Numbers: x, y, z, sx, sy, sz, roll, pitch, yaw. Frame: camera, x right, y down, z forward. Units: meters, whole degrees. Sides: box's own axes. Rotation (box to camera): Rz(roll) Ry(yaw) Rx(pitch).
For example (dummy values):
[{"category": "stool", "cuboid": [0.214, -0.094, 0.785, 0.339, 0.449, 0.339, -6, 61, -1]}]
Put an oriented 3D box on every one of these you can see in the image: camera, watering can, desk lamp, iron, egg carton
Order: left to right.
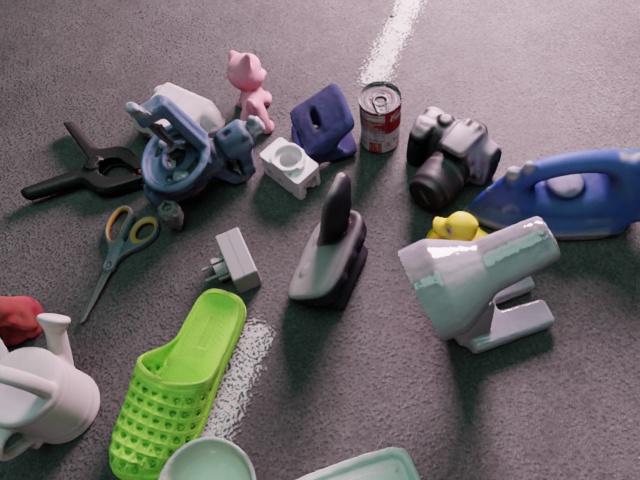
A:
[{"category": "watering can", "cuboid": [-0.360, 0.177, 0.709, 0.101, 0.194, 0.172, -9, 61, 1]}, {"category": "egg carton", "cuboid": [-0.240, -0.204, 0.981, 0.150, 0.069, 0.107, 25, 66, 18]}, {"category": "camera", "cuboid": [0.186, -0.124, 0.879, 0.143, 0.101, 0.137, 34, 69, 22]}, {"category": "desk lamp", "cuboid": [0.200, 0.057, 0.712, 0.203, 0.214, 0.117, -19, 61, -5]}, {"category": "iron", "cuboid": [0.341, -0.079, 0.816, 0.258, 0.141, 0.118, -4, 61, 3]}]

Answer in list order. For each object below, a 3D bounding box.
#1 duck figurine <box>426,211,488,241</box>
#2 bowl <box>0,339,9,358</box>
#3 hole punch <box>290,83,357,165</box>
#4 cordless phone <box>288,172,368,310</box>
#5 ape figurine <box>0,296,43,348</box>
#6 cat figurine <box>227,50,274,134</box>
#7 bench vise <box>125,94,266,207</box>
[{"category": "duck figurine", "cuboid": [0.205, -0.006, 0.820, 0.104, 0.086, 0.077, 13, 63, 12]}, {"category": "bowl", "cuboid": [-0.487, 0.202, 0.775, 0.167, 0.075, 0.167, -2, 61, 4]}, {"category": "hole punch", "cuboid": [0.003, -0.185, 0.935, 0.101, 0.091, 0.108, -17, 61, -4]}, {"category": "cordless phone", "cuboid": [0.007, 0.003, 0.776, 0.094, 0.185, 0.148, 14, 63, 13]}, {"category": "ape figurine", "cuboid": [-0.439, 0.109, 0.813, 0.077, 0.092, 0.076, 18, 64, 15]}, {"category": "cat figurine", "cuboid": [-0.121, -0.260, 0.973, 0.067, 0.118, 0.127, -10, 61, 0]}, {"category": "bench vise", "cuboid": [-0.195, -0.158, 0.865, 0.208, 0.220, 0.121, -41, 65, -16]}]
